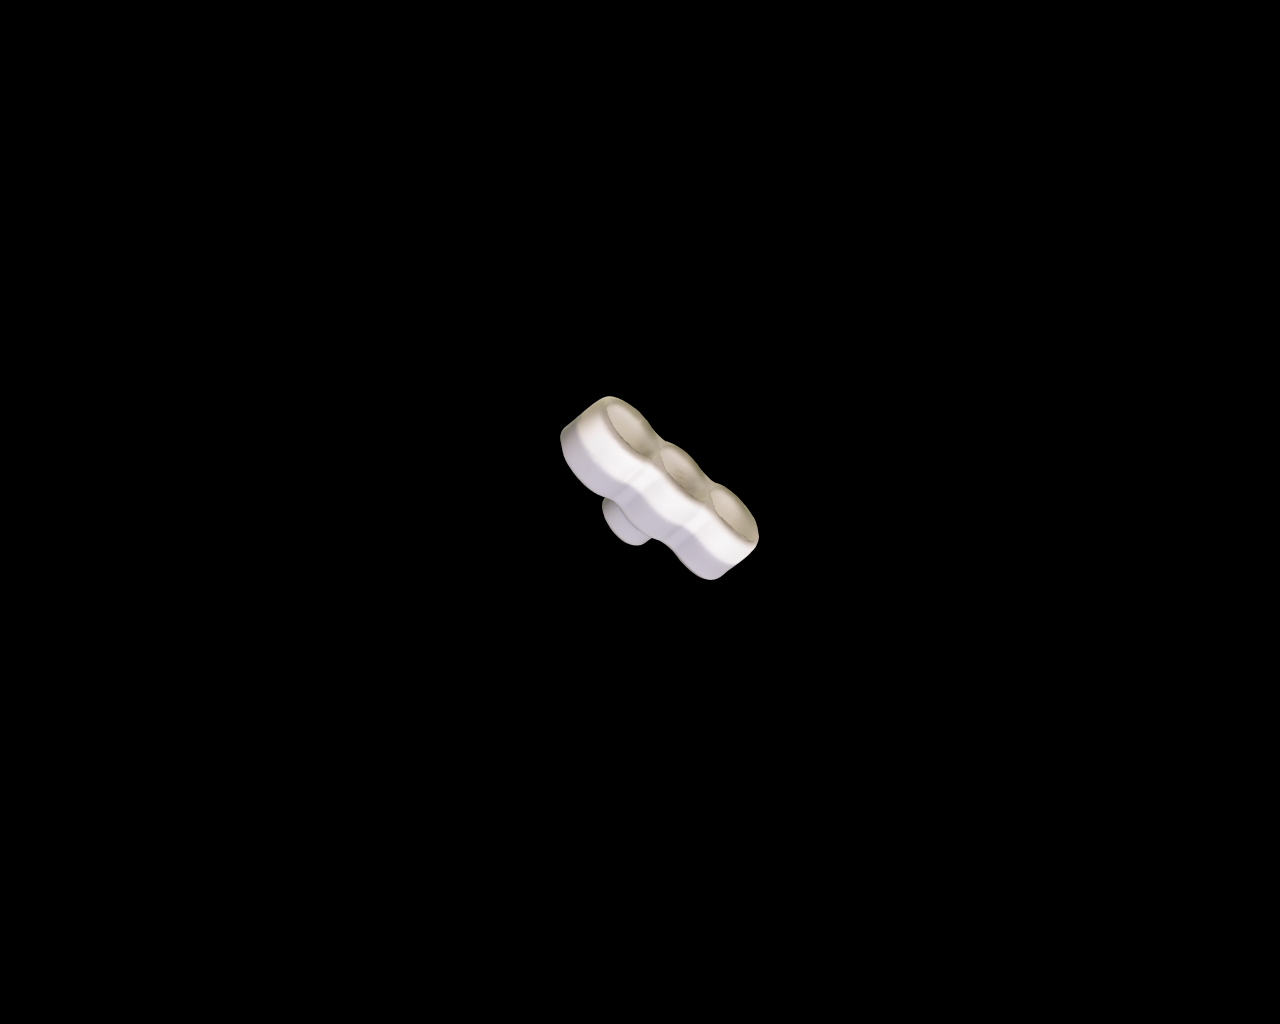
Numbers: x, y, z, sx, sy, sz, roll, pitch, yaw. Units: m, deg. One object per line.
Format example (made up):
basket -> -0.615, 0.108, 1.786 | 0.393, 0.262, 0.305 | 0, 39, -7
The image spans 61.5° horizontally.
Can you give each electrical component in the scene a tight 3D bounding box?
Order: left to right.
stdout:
electrical component -> 0.001, -0.003, 0.650 | 0.073, 0.052, 0.138 | -39, -62, 25
